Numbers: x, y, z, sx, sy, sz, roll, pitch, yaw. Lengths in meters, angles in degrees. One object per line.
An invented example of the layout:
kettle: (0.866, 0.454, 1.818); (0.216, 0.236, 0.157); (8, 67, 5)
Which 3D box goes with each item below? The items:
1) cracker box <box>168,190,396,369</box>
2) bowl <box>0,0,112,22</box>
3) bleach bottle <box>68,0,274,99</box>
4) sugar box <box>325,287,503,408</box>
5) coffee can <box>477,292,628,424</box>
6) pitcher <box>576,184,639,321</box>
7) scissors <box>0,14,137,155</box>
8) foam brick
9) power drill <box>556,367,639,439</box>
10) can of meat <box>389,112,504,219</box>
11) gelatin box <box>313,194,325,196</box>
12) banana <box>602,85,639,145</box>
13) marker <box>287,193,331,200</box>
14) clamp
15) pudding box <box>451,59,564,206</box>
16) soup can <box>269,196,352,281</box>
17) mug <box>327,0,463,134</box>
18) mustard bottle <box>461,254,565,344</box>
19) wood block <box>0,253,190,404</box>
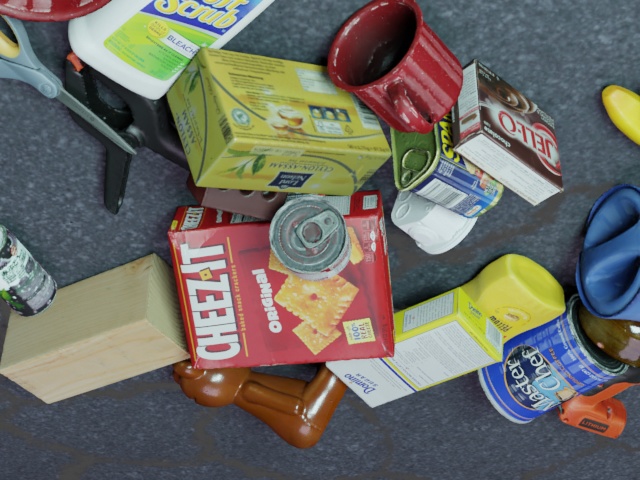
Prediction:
cracker box: (-0.035, 0.043, 1.089); (0.214, 0.072, 0.164); (-5, 114, 6)
bowl: (-0.216, -0.242, 0.797); (0.162, 0.055, 0.162); (1, 141, 0)
bleach bottle: (-0.082, -0.212, 0.829); (0.251, 0.068, 0.102); (-33, 133, 32)
sugar box: (0.103, 0.120, 1.172); (0.177, 0.048, 0.093); (-23, 127, 32)
coffee can: (0.265, 0.137, 1.222); (0.102, 0.103, 0.141); (27, 134, -29)
pitcher: (0.395, 0.033, 1.065); (0.242, 0.149, 0.145); (10, 140, -17)
scissors: (-0.255, -0.135, 0.934); (0.096, 0.016, 0.201); (-16, 126, 31)
foam brick: (-0.072, -0.056, 0.959); (0.078, 0.051, 0.053); (11, 111, -25)
power drill: (0.393, 0.173, 1.304); (0.184, 0.057, 0.188); (21, 134, -18)
can of meat: (0.114, -0.076, 0.963); (0.083, 0.102, 0.058); (24, 136, -29)
gelatin box: (-0.029, -0.082, 1.014); (0.089, 0.030, 0.073); (10, 140, -7)
banana: (0.344, -0.102, 0.982); (0.197, 0.037, 0.070); (6, 123, -8)
marker: (-0.027, -0.049, 1.063); (0.121, 0.020, 0.020); (-4, 141, 6)
clamp: (-0.161, -0.100, 0.979); (0.165, 0.036, 0.210); (-1, 139, 19)
pudding box: (0.165, -0.094, 0.948); (0.113, 0.090, 0.039); (28, 134, -29)
soup can: (-0.006, 0.001, 0.969); (0.068, 0.068, 0.102); (-3, 173, 4)
mug: (0.069, -0.134, 0.884); (0.093, 0.117, 0.081); (-34, 136, 20)
mustard bottle: (0.174, 0.090, 1.201); (0.096, 0.058, 0.192); (29, 134, -29)
wood block: (-0.247, 0.103, 1.199); (0.206, 0.091, 0.090); (-20, 138, 23)
